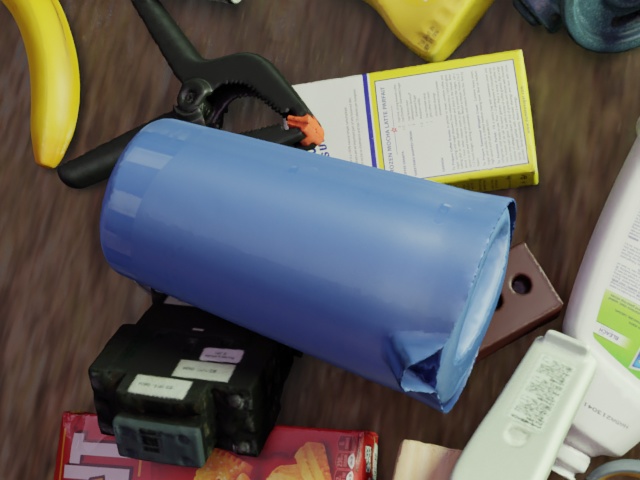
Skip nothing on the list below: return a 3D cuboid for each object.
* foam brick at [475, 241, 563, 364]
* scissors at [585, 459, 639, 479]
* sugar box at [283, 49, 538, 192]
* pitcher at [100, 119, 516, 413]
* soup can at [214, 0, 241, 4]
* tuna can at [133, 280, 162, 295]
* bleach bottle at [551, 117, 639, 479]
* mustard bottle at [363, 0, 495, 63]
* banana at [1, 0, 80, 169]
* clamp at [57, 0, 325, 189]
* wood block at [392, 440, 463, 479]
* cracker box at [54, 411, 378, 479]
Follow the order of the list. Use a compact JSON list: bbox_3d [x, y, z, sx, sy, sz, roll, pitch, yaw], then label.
[{"bbox_3d":[0.118,0.046,0.729,0.078,0.051,0.053,-30,74,1],"label":"foam brick"},{"bbox_3d":[0.248,0.148,0.655,0.202,0.016,0.096,-41,93,24],"label":"scissors"},{"bbox_3d":[0.064,-0.075,0.770,0.176,0.048,0.093,-8,75,11],"label":"sugar box"},{"bbox_3d":[-0.004,0.001,0.671,0.243,0.149,0.145,18,83,17],"label":"pitcher"},{"bbox_3d":[-0.107,-0.223,0.820,0.102,0.068,0.068,13,79,12],"label":"soup can"},{"bbox_3d":[-0.100,0.002,0.772,0.086,0.033,0.086,1,92,16],"label":"tuna can"},{"bbox_3d":[0.208,0.040,0.711,0.102,0.068,0.251,28,85,12],"label":"bleach bottle"},{"bbox_3d":[0.042,-0.223,0.800,0.192,0.058,0.096,40,99,15],"label":"mustard bottle"},{"bbox_3d":[-0.226,-0.152,0.842,0.070,0.037,0.198,-33,72,20],"label":"banana"},{"bbox_3d":[-0.089,-0.108,0.787,0.210,0.036,0.164,7,77,28],"label":"clamp"},{"bbox_3d":[0.071,0.238,0.635,0.090,0.091,0.206,9,57,12],"label":"wood block"},{"bbox_3d":[-0.073,0.203,0.713,0.214,0.072,0.164,2,76,10],"label":"cracker box"}]
